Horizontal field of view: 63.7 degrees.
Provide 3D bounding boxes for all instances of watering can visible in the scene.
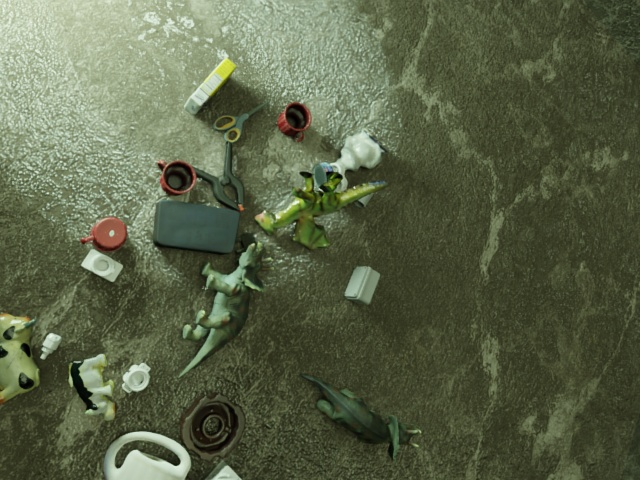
[{"bbox_3d":[-0.396,0.635,1.303,0.347,0.102,0.228,27,70,-3],"label":"watering can"}]

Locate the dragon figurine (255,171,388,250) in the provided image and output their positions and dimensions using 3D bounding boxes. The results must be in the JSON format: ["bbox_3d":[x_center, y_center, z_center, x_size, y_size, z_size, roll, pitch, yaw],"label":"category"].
[{"bbox_3d":[0.005,-0.081,1.602,0.410,0.125,0.238,1,121,-15],"label":"dragon figurine"}]

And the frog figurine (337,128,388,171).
[{"bbox_3d":[0.132,-0.286,1.734,0.158,0.125,0.136,-43,115,12],"label":"frog figurine"}]
